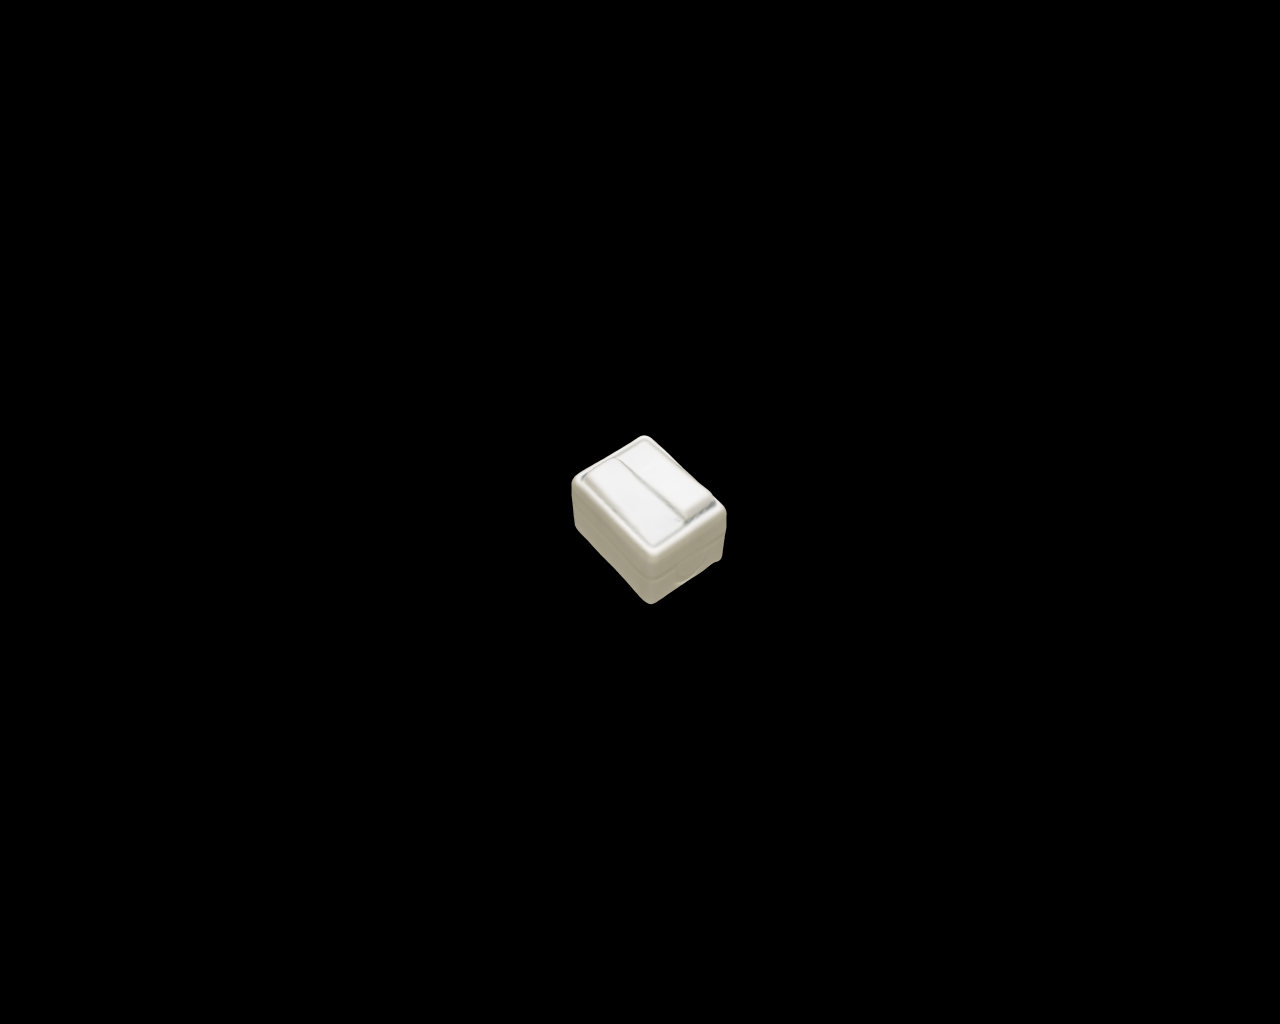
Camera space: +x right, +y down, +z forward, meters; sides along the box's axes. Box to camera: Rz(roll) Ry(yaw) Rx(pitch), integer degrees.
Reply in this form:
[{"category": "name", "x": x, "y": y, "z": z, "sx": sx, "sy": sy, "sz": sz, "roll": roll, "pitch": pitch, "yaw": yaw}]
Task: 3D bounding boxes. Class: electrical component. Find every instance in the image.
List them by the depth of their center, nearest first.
[{"category": "electrical component", "x": 0.001, "y": -0.003, "z": 0.650, "sx": 0.062, "sy": 0.096, "sz": 0.061, "roll": -32, "pitch": -32, "yaw": -22}]
